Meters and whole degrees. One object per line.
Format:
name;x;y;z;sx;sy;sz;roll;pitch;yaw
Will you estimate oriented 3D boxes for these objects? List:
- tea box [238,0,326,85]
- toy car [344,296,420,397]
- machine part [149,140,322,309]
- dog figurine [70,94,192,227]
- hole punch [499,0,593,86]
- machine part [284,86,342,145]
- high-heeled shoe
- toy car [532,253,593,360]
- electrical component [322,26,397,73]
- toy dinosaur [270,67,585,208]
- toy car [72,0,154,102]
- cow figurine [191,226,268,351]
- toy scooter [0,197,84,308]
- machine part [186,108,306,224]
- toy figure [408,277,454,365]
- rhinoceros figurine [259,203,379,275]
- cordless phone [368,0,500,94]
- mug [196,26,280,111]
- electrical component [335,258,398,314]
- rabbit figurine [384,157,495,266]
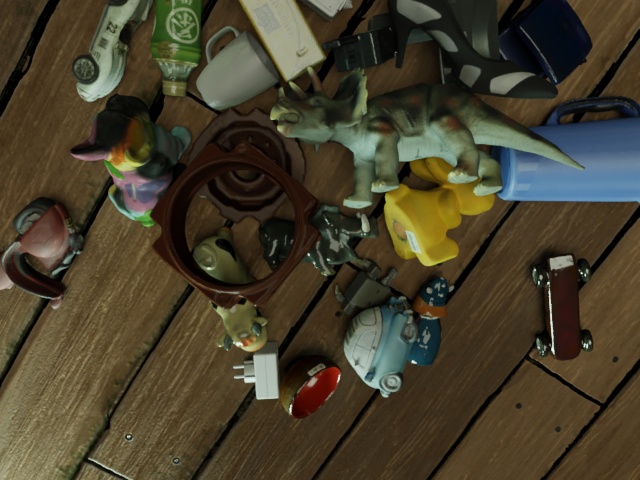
tea box;-0.062;-0.310;0.756;0.068;0.098;0.169;-31;102;4
toy car;0.092;0.166;0.871;0.103;0.109;0.161;11;114;-9
machine part;-0.115;-0.020;0.747;0.201;0.087;0.201;40;89;1
dog figurine;-0.257;-0.099;0.737;0.108;0.219;0.191;10;103;-2
hole punch;0.335;-0.294;0.789;0.116;0.092;0.142;-41;99;3
machine part;0.002;-0.194;0.821;0.139;0.039;0.084;17;111;-9
high-heeled shoe;0.201;-0.273;0.698;0.249;0.086;0.145;20;118;17
toy car;0.410;0.113;0.911;0.089;0.053;0.202;-9;109;10
electrical component;0.056;-0.266;0.754;0.075;0.119;0.047;3;117;38
toy dinosaur;0.137;-0.153;0.735;0.405;0.131;0.192;-5;81;-4
toy car;-0.290;-0.289;0.760;0.056;0.073;0.201;25;101;-8
cow figurine;-0.136;0.085;0.837;0.085;0.127;0.194;-24;102;6
toy scooter;-0.432;0.031;0.834;0.135;0.075;0.184;44;101;-11
machine part;-0.111;-0.114;0.824;0.179;0.056;0.179;0;104;-2
toy figure;0.180;0.132;0.901;0.058;0.064;0.154;15;100;31
rhinoceros figurine;-0.002;-0.003;0.855;0.190;0.073;0.112;-4;94;0
cordless phone;0.168;-0.281;0.796;0.184;0.089;0.146;-6;106;10
mug;-0.131;-0.247;0.780;0.107;0.081;0.109;-34;92;13
electrical component;0.072;0.077;0.891;0.078;0.045;0.102;20;107;-37
rabbit figurine;0.188;-0.060;0.841;0.173;0.122;0.162;-24;95;-11
